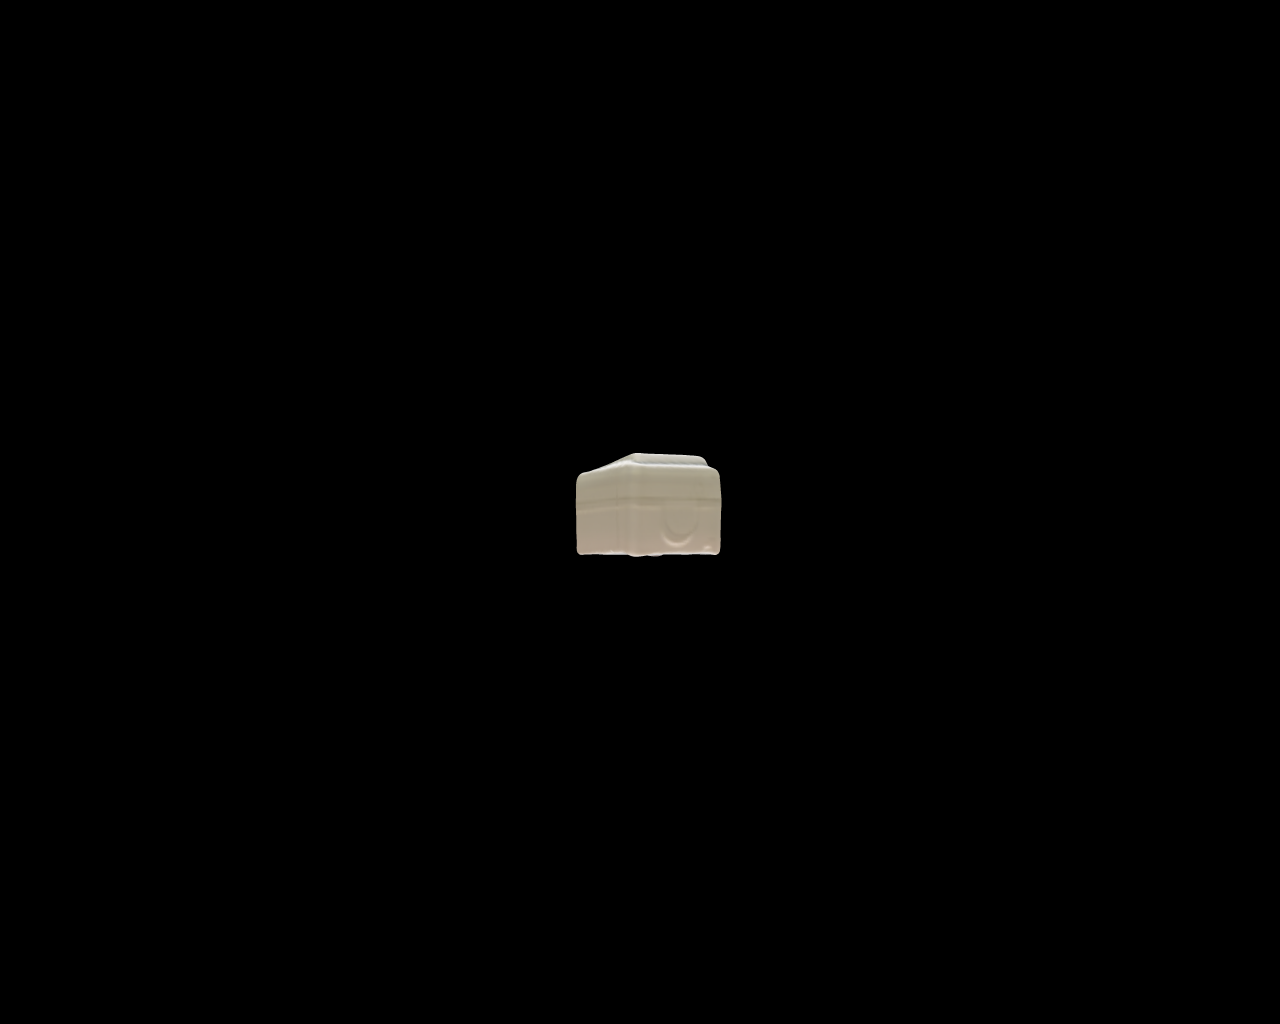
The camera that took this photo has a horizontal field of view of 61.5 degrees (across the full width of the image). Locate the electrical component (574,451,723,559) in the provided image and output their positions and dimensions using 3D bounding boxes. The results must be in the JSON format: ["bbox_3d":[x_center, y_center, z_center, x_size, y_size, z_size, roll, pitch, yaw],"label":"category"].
[{"bbox_3d":[0.001,-0.003,0.650,0.062,0.061,0.096,1,-2,-28],"label":"electrical component"}]
